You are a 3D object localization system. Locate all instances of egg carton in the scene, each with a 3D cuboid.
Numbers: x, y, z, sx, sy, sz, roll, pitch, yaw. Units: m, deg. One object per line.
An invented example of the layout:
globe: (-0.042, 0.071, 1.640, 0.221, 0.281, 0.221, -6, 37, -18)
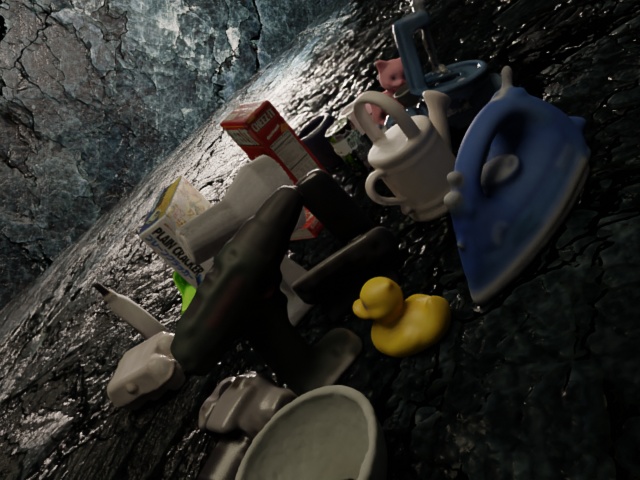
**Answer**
egg carton: (-0.283, 0.219, 0.951, 0.150, 0.069, 0.107, -30, 27, 23)

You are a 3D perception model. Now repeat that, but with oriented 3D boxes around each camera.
camera: (-0.090, 0.221, 0.627, 0.142, 0.101, 0.137, -11, 39, 49)

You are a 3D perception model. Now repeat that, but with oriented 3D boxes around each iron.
iron: (0.197, -0.070, 0.637, 0.118, 0.142, 0.259, -5, 43, 52)

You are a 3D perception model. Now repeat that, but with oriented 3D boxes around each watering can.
watering can: (0.119, -0.131, 0.787, 0.100, 0.194, 0.173, -13, 37, 46)

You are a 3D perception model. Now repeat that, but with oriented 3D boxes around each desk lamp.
desk lamp: (-0.088, 0.016, 0.826, 0.203, 0.214, 0.117, -48, 25, -15)

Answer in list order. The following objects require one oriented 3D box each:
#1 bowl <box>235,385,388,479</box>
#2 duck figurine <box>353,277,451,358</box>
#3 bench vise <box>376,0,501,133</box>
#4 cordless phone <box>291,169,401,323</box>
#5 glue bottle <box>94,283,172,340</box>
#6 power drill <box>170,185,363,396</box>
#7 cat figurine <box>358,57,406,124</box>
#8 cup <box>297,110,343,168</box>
bowl: (0.002, 0.222, 0.522, 0.167, 0.075, 0.167, -33, 26, 19)
duck figurine: (0.084, 0.075, 0.630, 0.104, 0.086, 0.077, -21, 32, 37)
bench vise: (0.160, -0.234, 0.867, 0.207, 0.220, 0.121, -45, 25, -7)
cordless phone: (0.007, 0.003, 0.742, 0.147, 0.185, 0.094, -36, 25, 13)
glue bottle: (-0.350, 0.137, 1.059, 0.078, 0.173, 0.037, -3, 44, 53)
power drill: (-0.048, 0.082, 0.664, 0.230, 0.209, 0.075, -48, 25, -13)
cat figurine: (0.137, -0.306, 1.143, 0.127, 0.118, 0.067, -31, 27, 23)
cup: (0.014, -0.207, 1.186, 0.091, 0.095, 0.118, -16, 35, 43)
